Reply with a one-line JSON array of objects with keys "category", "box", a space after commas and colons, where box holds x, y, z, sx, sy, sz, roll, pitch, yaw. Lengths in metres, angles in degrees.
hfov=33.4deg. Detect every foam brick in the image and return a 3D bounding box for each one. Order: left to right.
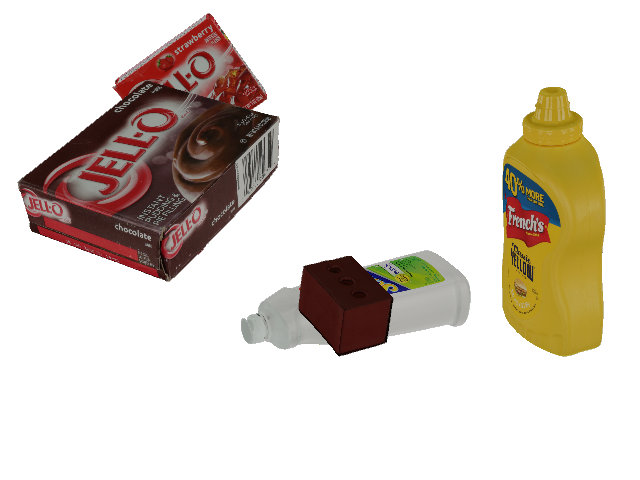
[{"category": "foam brick", "box": [0.022, 0.057, 0.957, 0.052, 0.051, 0.078, -13, 35, -27]}]

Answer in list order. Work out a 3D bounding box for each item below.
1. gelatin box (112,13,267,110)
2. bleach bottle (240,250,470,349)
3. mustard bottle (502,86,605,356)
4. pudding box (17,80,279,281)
[{"category": "gelatin box", "box": [-0.095, -0.111, 0.784, 0.089, 0.073, 0.030, -34, 19, 5]}, {"category": "bleach bottle", "box": [0.035, 0.076, 1.181, 0.250, 0.068, 0.103, -13, 32, -25]}, {"category": "mustard bottle", "box": [0.168, -0.018, 0.774, 0.058, 0.192, 0.096, -13, 28, -15]}, {"category": "pudding box", "box": [-0.086, -0.035, 0.561, 0.090, 0.039, 0.113, 19, 42, 22]}]
